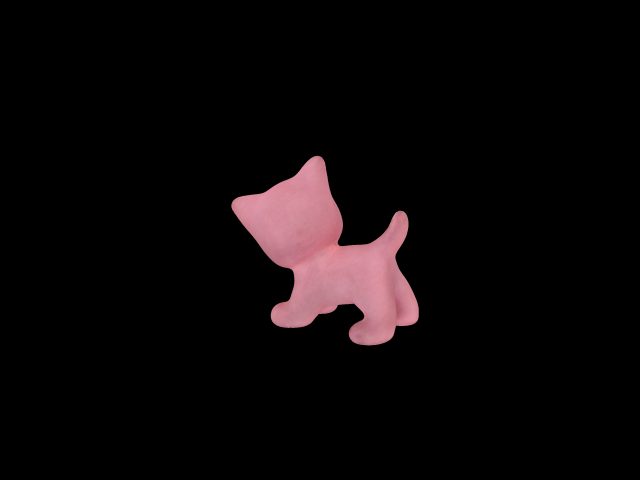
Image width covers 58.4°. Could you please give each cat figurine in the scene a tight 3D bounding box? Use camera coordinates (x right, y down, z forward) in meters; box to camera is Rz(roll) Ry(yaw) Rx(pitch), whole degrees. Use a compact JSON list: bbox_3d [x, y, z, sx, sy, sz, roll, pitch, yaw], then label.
[{"bbox_3d":[0.004,0.001,0.400,0.127,0.118,0.067,6,13,27],"label":"cat figurine"}]
